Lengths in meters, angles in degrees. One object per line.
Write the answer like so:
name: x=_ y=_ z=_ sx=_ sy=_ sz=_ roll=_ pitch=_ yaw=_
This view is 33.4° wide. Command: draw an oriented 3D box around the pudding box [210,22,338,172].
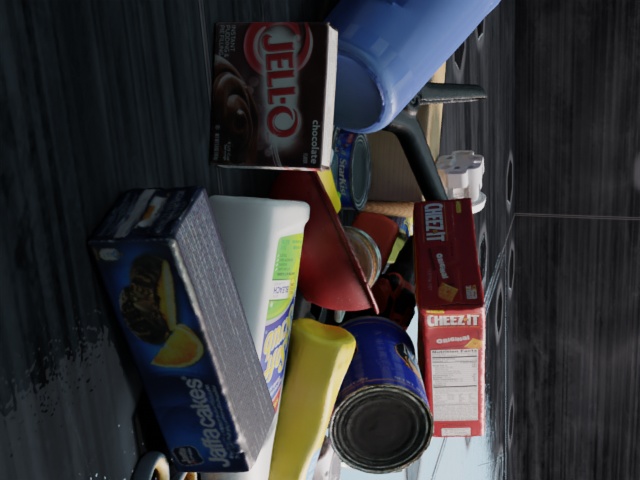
pudding box: x=-0.035 y=-0.110 z=0.820 sx=0.039 sy=0.090 sz=0.113 roll=-11 pitch=103 yaw=-74

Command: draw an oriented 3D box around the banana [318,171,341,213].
banana: x=-0.009 y=-0.076 z=1.022 sx=0.198 sy=0.037 sz=0.069 roll=74 pitch=6 yaw=-51

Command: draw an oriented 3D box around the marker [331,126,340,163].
marker: x=0.014 y=-0.126 z=1.117 sx=0.020 sy=0.020 sz=0.121 roll=73 pitch=25 yaw=-50

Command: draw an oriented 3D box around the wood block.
wood block: x=0.092 y=-0.136 z=1.256 sx=0.090 sy=0.091 sz=0.206 roll=38 pitch=56 yaw=-72

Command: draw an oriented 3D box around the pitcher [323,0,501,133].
pitcher: x=0.080 y=-0.224 z=1.052 sx=0.149 sy=0.145 sz=0.242 roll=53 pitch=52 yaw=-22

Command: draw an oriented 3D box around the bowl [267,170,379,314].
bowl: x=-0.006 y=0.001 z=0.930 sx=0.162 sy=0.055 sz=0.162 roll=159 pitch=-93 yaw=-89

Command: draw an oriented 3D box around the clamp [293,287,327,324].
clamp: x=-0.024 y=0.093 z=0.988 sx=0.171 sy=0.039 sz=0.120 roll=-57 pitch=153 yaw=-49

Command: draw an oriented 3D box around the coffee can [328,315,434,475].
coffee can: x=0.055 y=0.154 z=1.080 sx=0.140 sy=0.103 sz=0.103 roll=-97 pitch=-178 yaw=-66

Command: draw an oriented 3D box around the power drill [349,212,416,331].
power drill: x=0.073 y=0.042 z=1.214 sx=0.184 sy=0.057 sz=0.187 roll=-64 pitch=154 yaw=-17

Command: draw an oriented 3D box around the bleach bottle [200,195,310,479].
bleach bottle: x=-0.057 y=0.093 z=0.830 sx=0.102 sy=0.068 sz=0.251 roll=-5 pitch=100 yaw=-74

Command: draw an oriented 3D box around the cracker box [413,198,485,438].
cracker box: x=0.139 y=0.087 z=1.164 sx=0.164 sy=0.072 sz=0.214 roll=-89 pitch=173 yaw=-47

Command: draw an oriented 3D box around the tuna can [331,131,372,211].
tuna can: x=0.030 y=-0.075 z=1.151 sx=0.086 sy=0.034 sz=0.086 roll=3 pitch=90 yaw=-74

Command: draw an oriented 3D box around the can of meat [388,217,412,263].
can of meat: x=0.095 y=-0.028 z=1.346 sx=0.102 sy=0.057 sz=0.084 roll=63 pitch=36 yaw=-59

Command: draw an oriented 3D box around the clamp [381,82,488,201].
clamp: x=0.091 y=-0.138 z=1.156 sx=0.209 sy=0.036 sz=0.164 roll=28 pitch=67 yaw=-31

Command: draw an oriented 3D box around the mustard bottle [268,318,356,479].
mustard bottle: x=-0.023 y=0.165 z=0.894 sx=0.096 sy=0.058 sz=0.192 roll=-103 pitch=-151 yaw=-85

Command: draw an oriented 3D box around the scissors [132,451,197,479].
scissors: x=-0.121 y=0.229 z=0.708 sx=0.096 sy=0.016 sz=0.201 roll=73 pitch=24 yaw=-45

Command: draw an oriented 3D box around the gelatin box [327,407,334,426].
gelatin box: x=-0.017 y=0.194 z=0.982 sx=0.073 sy=0.030 sz=0.089 roll=106 pitch=2 yaw=-70
